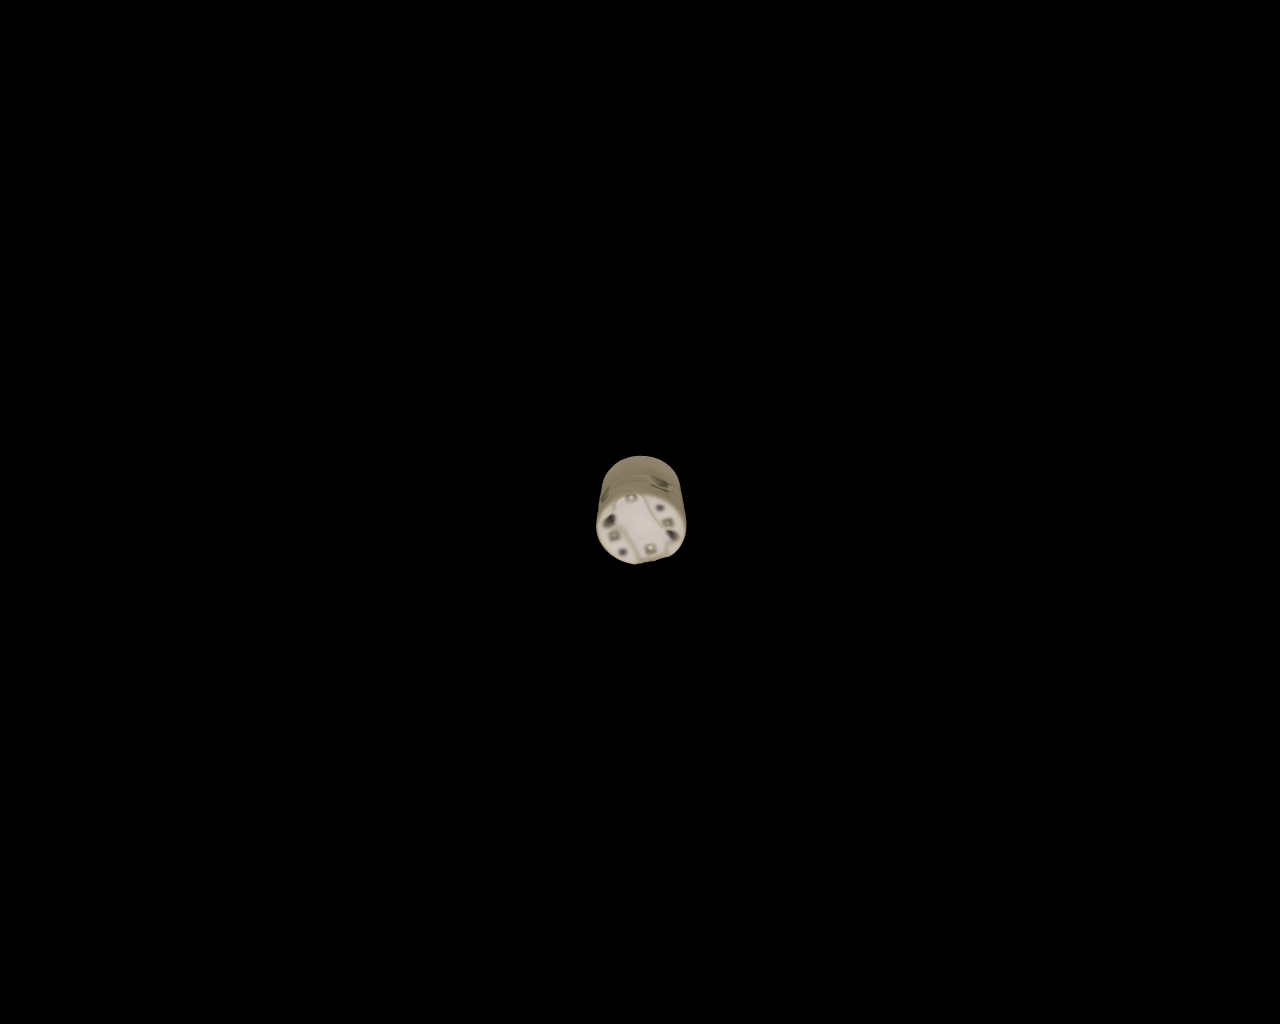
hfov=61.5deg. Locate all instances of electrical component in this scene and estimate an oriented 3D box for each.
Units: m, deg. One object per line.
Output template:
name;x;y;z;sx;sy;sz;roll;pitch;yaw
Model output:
electrical component;0.001;-0.003;0.650;0.055;0.055;0.047;0;36;0
